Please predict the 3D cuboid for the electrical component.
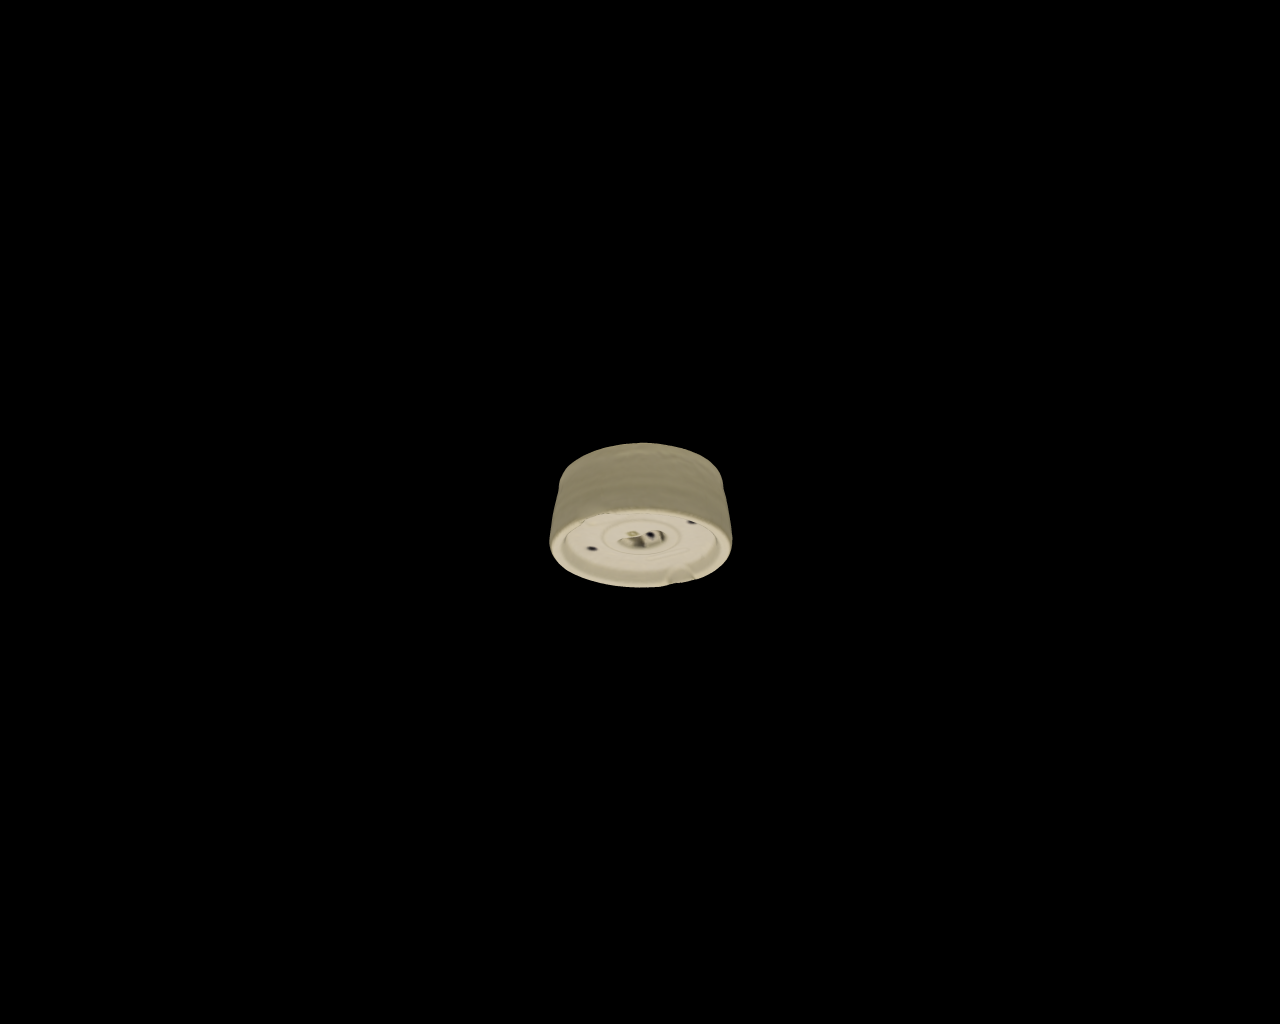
[{"bbox_3d":[0.001,-0.003,0.650,0.108,0.060,0.108,0,-28,0],"label":"electrical component"}]
